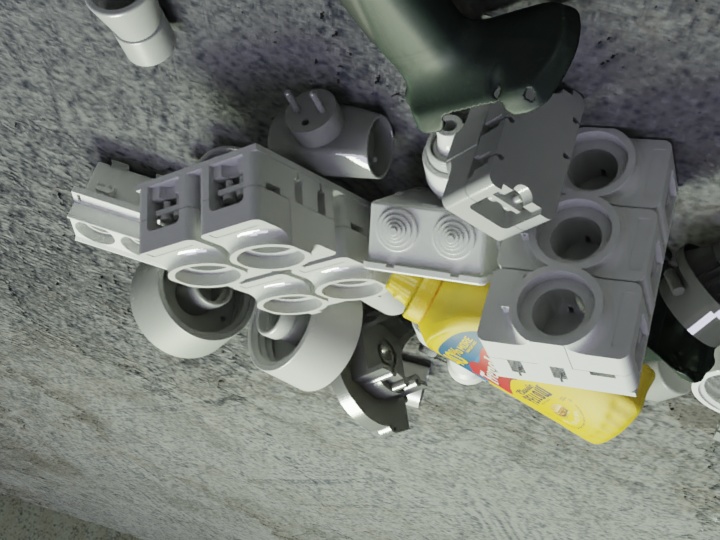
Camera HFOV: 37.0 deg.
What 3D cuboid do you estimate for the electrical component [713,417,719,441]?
[{"bbox_3d":[0.342,0.133,0.930,0.055,0.048,0.066,20,156,15],"label":"electrical component"}]

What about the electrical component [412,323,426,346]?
[{"bbox_3d":[0.066,0.040,0.937,0.043,0.043,0.062,8,152,22],"label":"electrical component"}]

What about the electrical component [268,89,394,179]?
[{"bbox_3d":[-0.026,-0.095,0.727,0.077,0.043,0.079,6,152,26],"label":"electrical component"}]

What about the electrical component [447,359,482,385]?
[{"bbox_3d":[0.100,0.078,0.995,0.040,0.040,0.046,11,149,16],"label":"electrical component"}]

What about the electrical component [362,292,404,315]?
[{"bbox_3d":[0.000,0.000,0.899,0.079,0.044,0.077,-1,148,36],"label":"electrical component"}]

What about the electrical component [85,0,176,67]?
[{"bbox_3d":[-0.142,-0.160,0.682,0.044,0.044,0.065,12,159,15],"label":"electrical component"}]

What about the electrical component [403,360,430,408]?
[{"bbox_3d":[0.027,0.110,1.104,0.081,0.043,0.043,15,155,9],"label":"electrical component"}]

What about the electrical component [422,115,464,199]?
[{"bbox_3d":[0.062,-0.076,0.705,0.043,0.043,0.062,10,152,18],"label":"electrical component"}]

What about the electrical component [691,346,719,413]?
[{"bbox_3d":[0.310,0.084,0.832,0.108,0.060,0.108,15,155,7],"label":"electrical component"}]

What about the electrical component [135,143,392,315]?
[{"bbox_3d":[-0.057,-0.019,0.772,0.105,0.060,0.186,-15,159,31],"label":"electrical component"}]

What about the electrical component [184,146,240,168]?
[{"bbox_3d":[-0.103,-0.061,0.834,0.078,0.058,0.057,19,158,-3],"label":"electrical component"}]

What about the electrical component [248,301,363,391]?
[{"bbox_3d":[-0.056,0.047,0.947,0.060,0.108,0.108,24,157,-35],"label":"electrical component"}]

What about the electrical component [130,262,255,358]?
[{"bbox_3d":[-0.146,0.021,0.976,0.108,0.108,0.060,31,147,-24],"label":"electrical component"}]

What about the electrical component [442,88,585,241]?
[{"bbox_3d":[0.089,-0.069,0.643,0.050,0.089,0.056,30,153,-21],"label":"electrical component"}]

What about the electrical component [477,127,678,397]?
[{"bbox_3d":[0.137,-0.008,0.662,0.089,0.150,0.061,7,153,25],"label":"electrical component"}]

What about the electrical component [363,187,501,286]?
[{"bbox_3d":[0.060,-0.027,0.754,0.100,0.048,0.100,8,-166,22],"label":"electrical component"}]

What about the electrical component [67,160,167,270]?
[{"bbox_3d":[-0.176,-0.043,0.914,0.121,0.063,0.078,18,155,3],"label":"electrical component"}]

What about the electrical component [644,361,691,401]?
[{"bbox_3d":[0.251,0.092,0.916,0.040,0.040,0.078,26,154,-15],"label":"electrical component"}]
